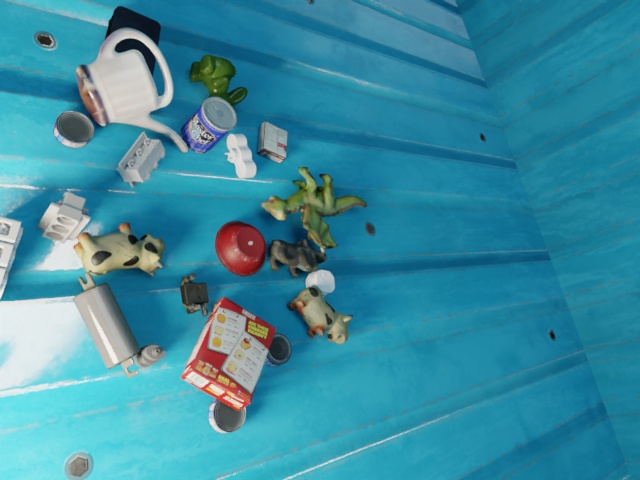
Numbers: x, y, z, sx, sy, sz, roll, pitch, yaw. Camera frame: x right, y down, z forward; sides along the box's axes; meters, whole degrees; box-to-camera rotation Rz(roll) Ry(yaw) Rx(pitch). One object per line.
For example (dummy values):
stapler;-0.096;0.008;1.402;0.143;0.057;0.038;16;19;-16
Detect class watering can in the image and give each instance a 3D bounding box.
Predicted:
watering can;-0.473;-0.351;1.310;0.226;0.340;0.105;-25;32;-21

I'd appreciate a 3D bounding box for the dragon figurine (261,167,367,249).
dragon figurine;0.005;-0.080;1.593;0.408;0.120;0.248;17;58;-32
